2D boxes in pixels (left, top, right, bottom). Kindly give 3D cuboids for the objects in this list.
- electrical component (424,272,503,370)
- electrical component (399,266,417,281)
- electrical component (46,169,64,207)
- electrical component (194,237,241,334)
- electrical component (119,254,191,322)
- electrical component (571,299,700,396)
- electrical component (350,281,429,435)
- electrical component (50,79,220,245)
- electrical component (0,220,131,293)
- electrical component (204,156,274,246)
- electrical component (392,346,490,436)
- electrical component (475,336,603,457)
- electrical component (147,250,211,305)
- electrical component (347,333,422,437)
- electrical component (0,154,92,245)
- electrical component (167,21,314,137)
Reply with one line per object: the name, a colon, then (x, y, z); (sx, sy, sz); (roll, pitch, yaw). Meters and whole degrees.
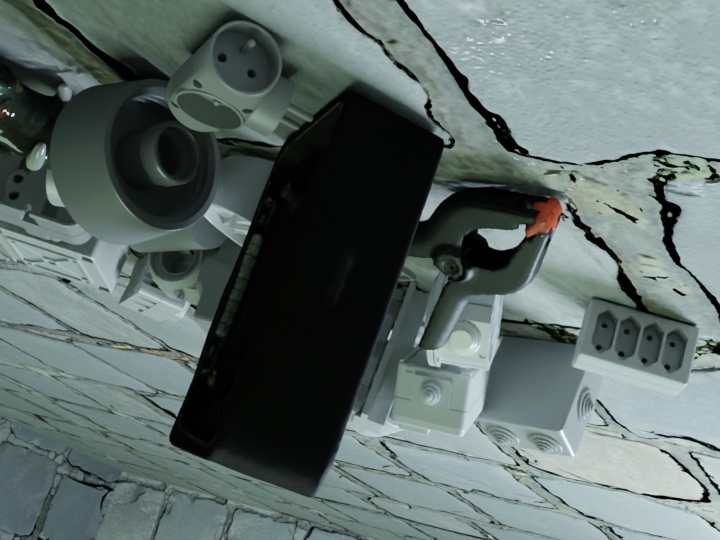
electrical component: (0.081, 0.038, 0.837); (0.051, 0.080, 0.080); (9, 159, 13)
electrical component: (0.000, 0.000, 0.831); (0.042, 0.063, 0.081); (1, 155, 46)
electrical component: (-0.214, -0.073, 0.848); (0.047, 0.055, 0.055); (13, 161, 7)
electrical component: (-0.093, 0.034, 0.975); (0.062, 0.089, 0.150); (13, 161, 16)
electrical component: (-0.202, 0.018, 1.097); (0.056, 0.050, 0.089); (26, 160, -19)
electrical component: (0.210, 0.066, 0.838); (0.083, 0.047, 0.075); (16, 161, 8)
electrical component: (0.011, 0.072, 0.932); (0.063, 0.121, 0.078); (20, 161, 4)
electrical component: (-0.139, -0.072, 0.701); (0.060, 0.108, 0.108); (-6, 150, 38)
electrical component: (-0.284, -0.032, 1.024); (0.109, 0.056, 0.108); (18, 161, 3)
electrical component: (-0.070, -0.039, 0.789); (0.099, 0.064, 0.099); (17, 161, 6)
electrical component: (0.066, 0.100, 0.886); (0.062, 0.061, 0.096); (11, -167, 17)
electrical component: (0.156, 0.111, 0.941); (0.100, 0.099, 0.048); (5, 143, 35)
electrical component: (-0.160, -0.004, 0.985); (0.078, 0.058, 0.057); (14, 163, 15)
electrical component: (0.030, 0.104, 1.035); (0.108, 0.108, 0.060); (30, 152, -29)
electrical component: (-0.275, -0.062, 0.934); (0.095, 0.053, 0.059); (19, 161, 0)
electrical component: (-0.065, -0.103, 0.633); (0.079, 0.044, 0.077); (26, 160, -22)
